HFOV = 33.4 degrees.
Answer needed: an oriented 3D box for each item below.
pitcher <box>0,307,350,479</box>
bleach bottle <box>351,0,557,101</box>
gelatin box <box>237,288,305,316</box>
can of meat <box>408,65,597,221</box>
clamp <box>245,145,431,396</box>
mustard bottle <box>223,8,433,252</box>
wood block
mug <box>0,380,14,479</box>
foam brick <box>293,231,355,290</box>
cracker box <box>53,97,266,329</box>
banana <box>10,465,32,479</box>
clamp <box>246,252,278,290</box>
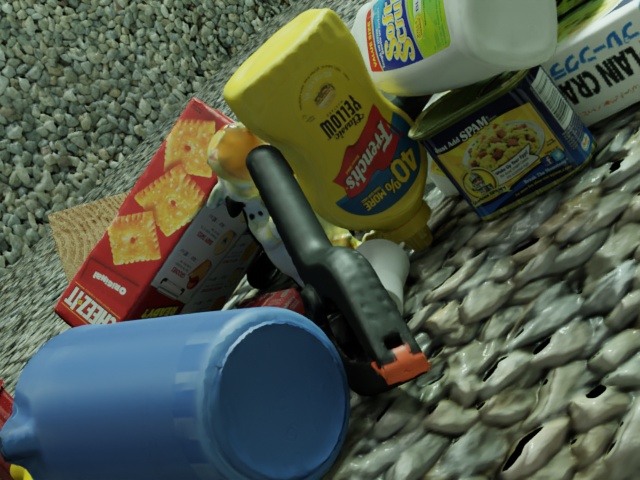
[{"bbox_3d":[-0.084,0.106,0.693,0.243,0.145,0.149,-15,42,51],"label":"pitcher"},{"bbox_3d":[0.073,-0.141,0.757,0.068,0.102,0.251,-2,-5,-19],"label":"bleach bottle"},{"bbox_3d":[-0.055,0.077,0.864,0.073,0.030,0.089,-49,17,-28],"label":"gelatin box"},{"bbox_3d":[0.128,-0.072,0.741,0.102,0.084,0.057,-30,18,35],"label":"can of meat"},{"bbox_3d":[0.005,0.029,0.669,0.036,0.164,0.210,-20,18,-16],"label":"clamp"},{"bbox_3d":[0.023,-0.064,0.765,0.096,0.191,0.058,-46,26,-14],"label":"mustard bottle"},{"bbox_3d":[-0.221,0.026,1.125,0.090,0.090,0.206,-18,-10,-12],"label":"wood block"},{"bbox_3d":[-0.327,0.206,1.059,0.093,0.081,0.117,-35,15,17],"label":"mug"},{"bbox_3d":[-0.006,0.001,0.923,0.053,0.051,0.078,-36,15,15],"label":"foam brick"},{"bbox_3d":[-0.114,-0.003,0.930,0.214,0.072,0.164,-55,-19,5],"label":"cracker box"},{"bbox_3d":[-0.251,0.214,0.933,0.069,0.037,0.198,-39,15,-4],"label":"banana"},{"bbox_3d":[-0.026,-0.015,1.052,0.120,0.039,0.171,-35,15,7],"label":"clamp"}]
